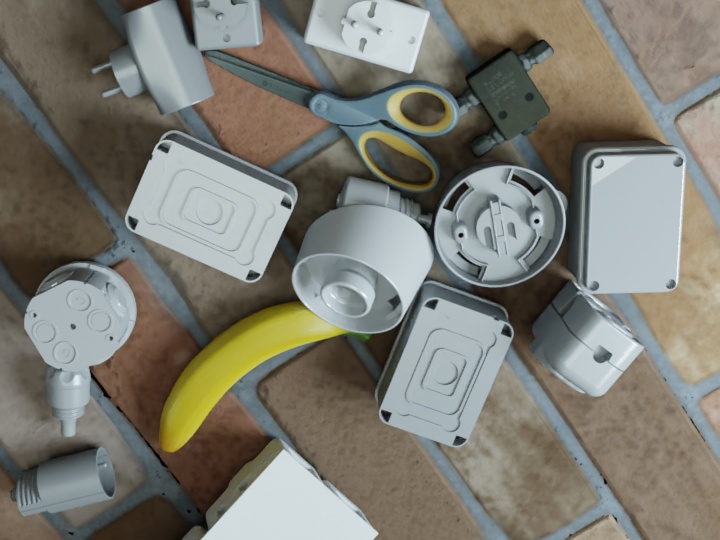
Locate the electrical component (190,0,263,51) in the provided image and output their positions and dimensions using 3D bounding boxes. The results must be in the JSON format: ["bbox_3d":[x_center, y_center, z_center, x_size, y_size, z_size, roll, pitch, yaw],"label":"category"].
[{"bbox_3d":[-0.098,-0.192,0.769,0.047,0.076,0.065,-5,105,0],"label":"electrical component"}]

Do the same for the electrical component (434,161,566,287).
[{"bbox_3d":[0.104,-0.036,0.822,0.099,0.064,0.099,0,105,-1],"label":"electrical component"}]

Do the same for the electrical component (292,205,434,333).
[{"bbox_3d":[0.000,0.000,0.820,0.099,0.064,0.099,15,142,12],"label":"electrical component"}]

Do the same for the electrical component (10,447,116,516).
[{"bbox_3d":[-0.247,0.176,0.883,0.081,0.043,0.043,-14,105,3],"label":"electrical component"}]

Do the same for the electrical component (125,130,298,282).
[{"bbox_3d":[-0.112,-0.049,0.818,0.113,0.057,0.078,24,102,-8],"label":"electrical component"}]

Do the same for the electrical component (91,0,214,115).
[{"bbox_3d":[-0.159,-0.152,0.796,0.079,0.043,0.077,-20,105,4],"label":"electrical component"}]

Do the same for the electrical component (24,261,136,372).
[{"bbox_3d":[-0.219,0.037,0.842,0.080,0.051,0.080,0,105,-1],"label":"electrical component"}]

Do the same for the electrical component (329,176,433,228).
[{"bbox_3d":[0.017,-0.046,0.830,0.078,0.040,0.040,12,104,-5],"label":"electrical component"}]

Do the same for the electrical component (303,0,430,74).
[{"bbox_3d":[0.005,-0.175,0.776,0.083,0.075,0.047,15,104,-5],"label":"electrical component"}]

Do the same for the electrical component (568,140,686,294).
[{"bbox_3d":[0.204,-0.041,0.827,0.078,0.057,0.113,-1,105,-1],"label":"electrical component"}]

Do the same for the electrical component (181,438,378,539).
[{"bbox_3d":[-0.091,0.242,0.876,0.105,0.060,0.186,44,85,-11],"label":"electrical component"}]

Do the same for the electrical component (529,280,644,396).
[{"bbox_3d":[0.171,0.055,0.832,0.054,0.095,0.059,36,101,-10],"label":"electrical component"}]

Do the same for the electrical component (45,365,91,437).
[{"bbox_3d":[-0.236,0.105,0.869,0.035,0.035,0.061,4,107,-2],"label":"electrical component"}]

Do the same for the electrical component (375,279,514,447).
[{"bbox_3d":[0.065,0.072,0.854,0.078,0.057,0.113,20,104,-6],"label":"electrical component"}]
